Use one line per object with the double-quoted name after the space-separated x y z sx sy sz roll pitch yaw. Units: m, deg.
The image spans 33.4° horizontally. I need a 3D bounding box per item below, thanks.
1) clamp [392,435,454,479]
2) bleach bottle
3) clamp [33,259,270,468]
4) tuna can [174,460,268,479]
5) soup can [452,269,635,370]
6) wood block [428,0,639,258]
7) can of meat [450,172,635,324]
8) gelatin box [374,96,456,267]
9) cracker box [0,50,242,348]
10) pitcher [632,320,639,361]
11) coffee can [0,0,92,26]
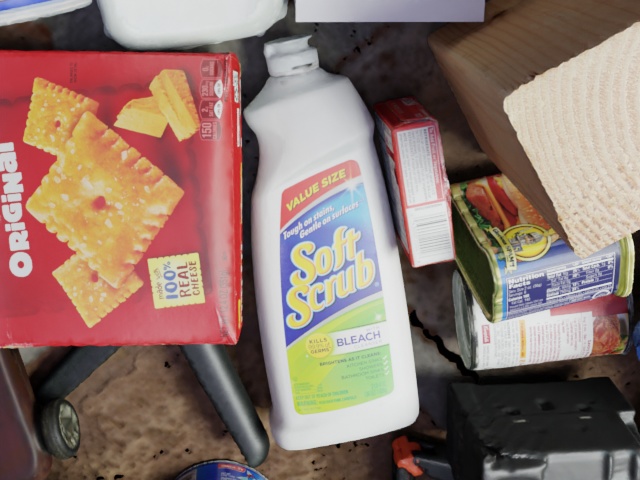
0.114 0.198 0.750 0.120 0.039 0.171 -31 115 0 "clamp"
-0.004 0.001 0.665 0.102 0.068 0.251 -11 106 0 "bleach bottle"
-0.111 0.045 0.685 0.164 0.036 0.210 3 105 3 "clamp"
-0.069 0.198 0.741 0.086 0.034 0.086 -1 109 -3 "tuna can"
0.141 0.045 0.684 0.102 0.068 0.068 -6 109 -1 "soup can"
0.130 -0.079 0.568 0.091 0.206 0.090 -28 108 6 "wood block"
0.127 -0.002 0.643 0.084 0.102 0.057 -14 128 -6 "can of meat"
0.058 -0.037 0.648 0.030 0.073 0.089 -11 108 -2 "gelatin box"
-0.151 -0.024 0.604 0.213 0.072 0.164 0 93 -3 "cracker box"
0.301 0.009 0.620 0.243 0.145 0.149 -40 79 -3 "pitcher"
-0.187 -0.188 0.568 0.103 0.103 0.140 -9 109 0 "coffee can"
